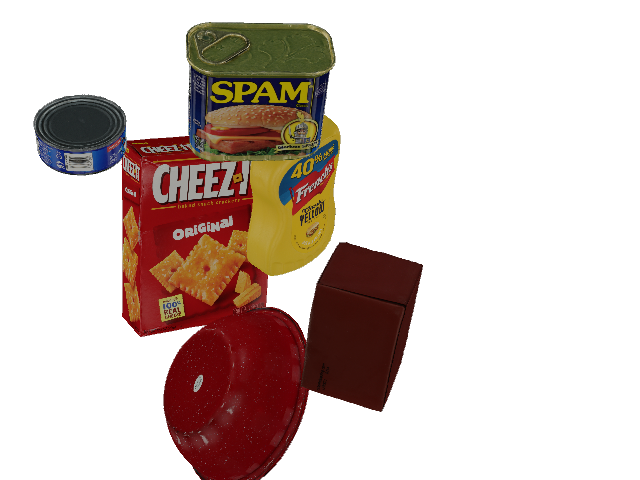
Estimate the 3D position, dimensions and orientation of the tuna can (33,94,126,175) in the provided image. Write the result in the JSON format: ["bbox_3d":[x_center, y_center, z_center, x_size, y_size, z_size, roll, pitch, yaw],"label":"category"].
[{"bbox_3d":[-0.227,-0.100,1.013,0.086,0.034,0.086,3,43,-3],"label":"tuna can"}]

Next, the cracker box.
[{"bbox_3d":[-0.140,-0.009,1.218,0.163,0.214,0.072,-8,24,-29],"label":"cracker box"}]

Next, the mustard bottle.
[{"bbox_3d":[-0.023,-0.062,0.972,0.058,0.192,0.096,35,50,29],"label":"mustard bottle"}]

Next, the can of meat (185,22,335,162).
[{"bbox_3d":[-0.045,-0.104,0.759,0.102,0.057,0.084,-1,-43,-9],"label":"can of meat"}]

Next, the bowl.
[{"bbox_3d":[-0.083,0.125,0.895,0.055,0.162,0.162,25,-16,-38],"label":"bowl"}]

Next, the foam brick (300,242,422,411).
[{"bbox_3d":[0.024,0.050,0.622,0.053,0.078,0.051,16,33,10],"label":"foam brick"}]
